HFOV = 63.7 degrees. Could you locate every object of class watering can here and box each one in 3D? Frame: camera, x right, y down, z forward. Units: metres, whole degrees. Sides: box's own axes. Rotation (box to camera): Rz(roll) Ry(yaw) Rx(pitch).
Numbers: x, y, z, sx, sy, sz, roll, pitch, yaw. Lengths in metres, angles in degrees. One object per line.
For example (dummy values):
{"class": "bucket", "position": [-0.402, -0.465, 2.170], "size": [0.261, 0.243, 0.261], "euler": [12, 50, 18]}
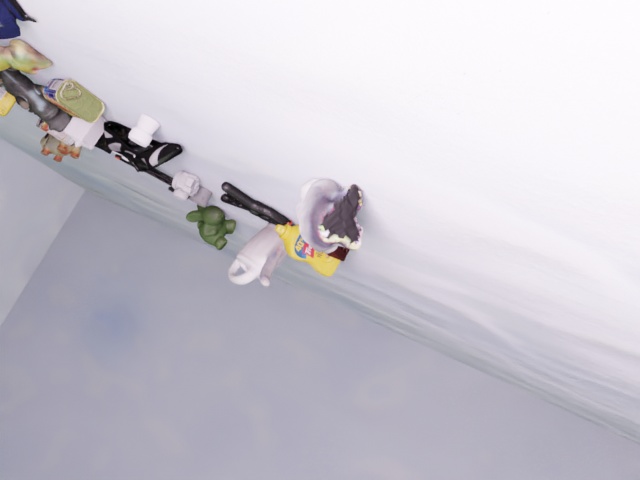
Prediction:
{"class": "watering can", "position": [-0.142, 0.041, 1.403], "size": [0.227, 0.103, 0.347], "euler": [-47, 20, -18]}

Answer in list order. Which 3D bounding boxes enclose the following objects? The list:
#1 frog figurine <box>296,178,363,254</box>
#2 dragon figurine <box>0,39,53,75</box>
{"class": "frog figurine", "position": [0.003, -0.047, 0.929], "size": [0.124, 0.135, 0.160], "euler": [-30, 22, -18]}
{"class": "dragon figurine", "position": [-0.724, -0.398, 0.976], "size": [0.409, 0.125, 0.238], "euler": [22, -38, -14]}
